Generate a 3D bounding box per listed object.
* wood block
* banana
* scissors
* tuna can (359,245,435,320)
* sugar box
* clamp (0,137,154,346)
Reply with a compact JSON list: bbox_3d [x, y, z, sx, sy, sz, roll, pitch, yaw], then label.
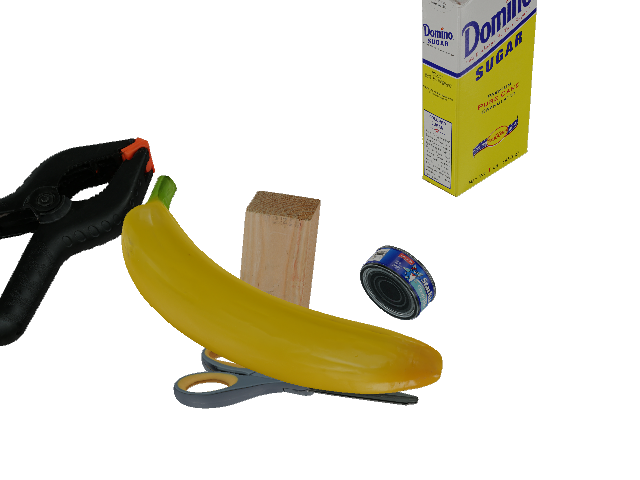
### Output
[{"bbox_3d":[-0.059,0.047,1.459,0.090,0.206,0.090,9,22,5],"label":"wood block"},{"bbox_3d":[-0.036,0.028,0.523,0.198,0.069,0.037,33,-26,27],"label":"banana"},{"bbox_3d":[-0.032,0.116,0.815,0.202,0.016,0.096,13,30,44],"label":"scissors"},{"bbox_3d":[0.087,0.049,1.215,0.033,0.086,0.086,-44,26,-29],"label":"tuna can"},{"bbox_3d":[0.125,-0.131,0.842,0.093,0.176,0.048,-32,49,-29],"label":"sugar box"},{"bbox_3d":[-0.186,-0.016,0.692,0.120,0.039,0.171,33,55,18],"label":"clamp"}]
